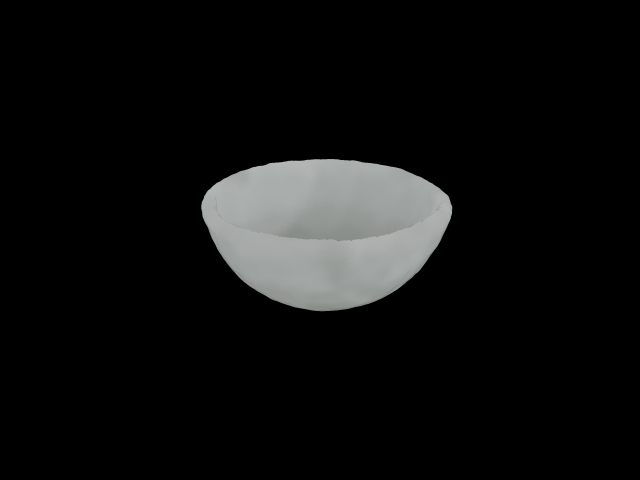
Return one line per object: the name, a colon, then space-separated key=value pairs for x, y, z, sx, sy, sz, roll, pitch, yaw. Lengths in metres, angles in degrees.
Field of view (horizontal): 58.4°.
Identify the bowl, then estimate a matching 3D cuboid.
bowl: x=0.004 y=0.001 z=0.400 sx=0.167 sy=0.075 sz=0.167 roll=0 pitch=25 yaw=0
